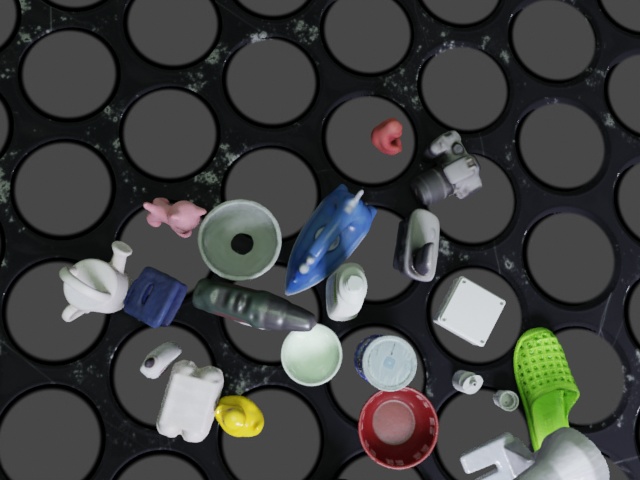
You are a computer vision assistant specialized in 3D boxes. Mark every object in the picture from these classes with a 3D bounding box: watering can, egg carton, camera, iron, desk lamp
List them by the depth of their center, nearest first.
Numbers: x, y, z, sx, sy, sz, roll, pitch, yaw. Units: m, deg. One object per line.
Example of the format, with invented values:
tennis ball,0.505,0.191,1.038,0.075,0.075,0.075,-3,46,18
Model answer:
desk lamp,0.399,0.436,1.076,0.203,0.213,0.118,-23,83,-7
watering can,-0.426,0.079,1.084,0.101,0.194,0.173,17,81,-1
egg carton,-0.253,0.316,1.123,0.107,0.069,0.150,14,81,-2
iron,0.011,0.004,1.151,0.118,0.141,0.258,36,81,2
camera,0.256,-0.143,1.210,0.137,0.100,0.143,-27,84,-7

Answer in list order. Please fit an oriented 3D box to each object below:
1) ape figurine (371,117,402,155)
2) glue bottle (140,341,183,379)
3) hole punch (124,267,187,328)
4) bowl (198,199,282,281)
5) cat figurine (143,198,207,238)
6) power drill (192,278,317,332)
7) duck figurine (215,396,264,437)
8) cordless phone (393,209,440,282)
ape figurine,0.150,-0.228,1.220,0.076,0.092,0.078,18,81,-1
glue bottle,-0.307,0.229,1.080,0.037,0.173,0.078,40,81,3
hole punch,-0.332,0.115,1.137,0.101,0.091,0.109,25,81,0
bowl,-0.161,0.004,1.173,0.167,0.074,0.167,1,81,-4
cat figurine,-0.292,-0.051,1.151,0.128,0.117,0.067,18,81,-1
power drill,-0.121,0.129,1.090,0.229,0.208,0.076,14,81,-1
duck figurine,-0.160,0.348,1.116,0.104,0.086,0.077,27,81,1
cordless phone,0.210,0.005,1.142,0.094,0.185,0.148,5,81,-3
